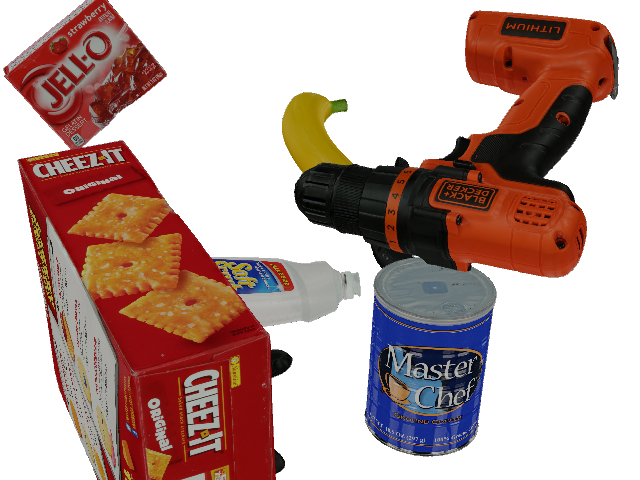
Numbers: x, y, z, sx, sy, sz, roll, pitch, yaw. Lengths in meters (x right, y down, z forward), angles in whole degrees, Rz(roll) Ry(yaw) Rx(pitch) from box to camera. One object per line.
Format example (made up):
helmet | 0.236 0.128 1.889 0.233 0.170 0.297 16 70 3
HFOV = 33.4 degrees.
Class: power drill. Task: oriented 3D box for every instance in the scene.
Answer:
power drill | 0.095 -0.065 0.672 0.185 0.187 0.057 14 -33 27

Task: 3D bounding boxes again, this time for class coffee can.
coffee can | 0.093 0.099 0.924 0.103 0.140 0.103 2 28 -1

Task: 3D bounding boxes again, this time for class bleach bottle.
bleach bottle | -0.083 0.055 1.185 0.250 0.068 0.102 -5 36 -5

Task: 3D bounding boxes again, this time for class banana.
banana | 0.003 -0.087 0.930 0.069 0.037 0.198 -2 34 -6

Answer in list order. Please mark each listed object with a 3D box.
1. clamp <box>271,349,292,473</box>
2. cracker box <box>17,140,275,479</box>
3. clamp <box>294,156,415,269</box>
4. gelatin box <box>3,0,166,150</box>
clamp | -0.102 0.129 0.885 0.171 0.039 0.120 11 38 4
cracker box | -0.094 0.065 0.569 0.072 0.164 0.214 -14 34 -21
clamp | 0.077 -0.012 1.234 0.164 0.210 0.036 -13 -39 -26
gelatin box | -0.166 -0.119 0.754 0.089 0.073 0.030 -40 26 -2
